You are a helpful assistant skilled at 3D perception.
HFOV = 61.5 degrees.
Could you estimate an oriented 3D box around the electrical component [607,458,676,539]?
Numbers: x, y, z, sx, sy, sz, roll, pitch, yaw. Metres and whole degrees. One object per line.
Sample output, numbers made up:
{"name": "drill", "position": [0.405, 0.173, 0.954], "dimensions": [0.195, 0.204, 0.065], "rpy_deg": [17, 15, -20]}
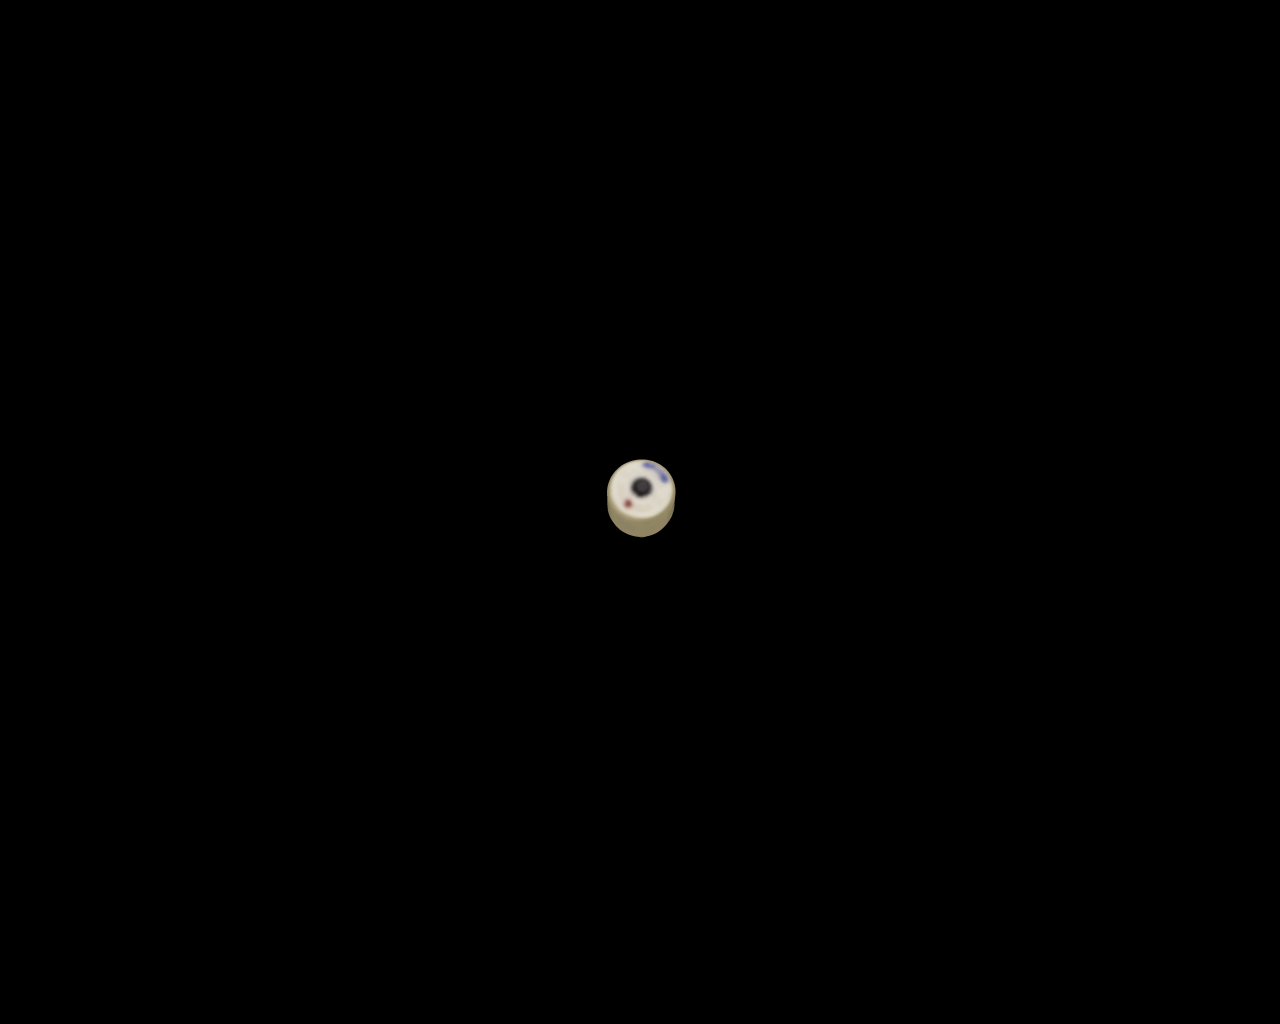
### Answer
{"name": "electrical component", "position": [0.001, -0.003, 0.650], "dimensions": [0.040, 0.040, 0.078], "rpy_deg": [0, -20, 0]}
